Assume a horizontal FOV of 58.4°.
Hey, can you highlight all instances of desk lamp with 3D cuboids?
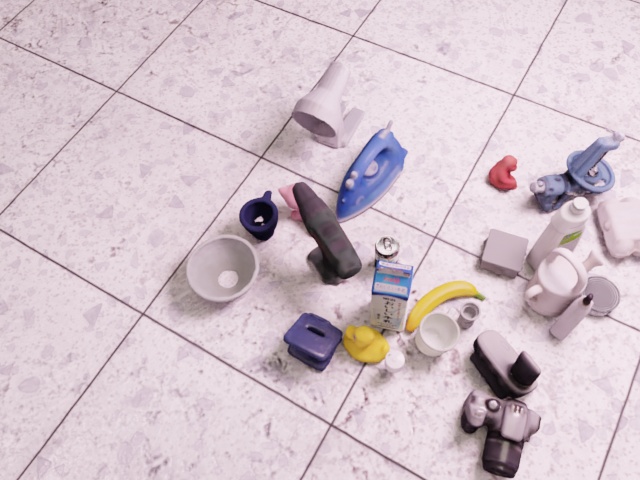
[{"bbox_3d":[0.024,-0.326,1.432,0.117,0.214,0.203,22,66,15],"label":"desk lamp"}]

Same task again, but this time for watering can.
[{"bbox_3d":[0.508,0.076,1.200,0.100,0.194,0.173,38,70,21],"label":"watering can"}]

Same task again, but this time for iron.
[{"bbox_3d":[0.112,-0.168,1.384,0.118,0.141,0.259,29,68,18],"label":"iron"}]

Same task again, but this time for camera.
[{"bbox_3d":[0.343,0.376,1.104,0.143,0.101,0.137,16,64,12],"label":"camera"}]

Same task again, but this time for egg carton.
[{"bbox_3d":[0.700,-0.029,1.314,0.107,0.069,0.150,-5,62,1],"label":"egg carton"}]

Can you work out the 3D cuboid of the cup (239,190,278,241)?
[{"bbox_3d":[-0.136,-0.052,1.364,0.091,0.095,0.118,13,64,11],"label":"cup"}]

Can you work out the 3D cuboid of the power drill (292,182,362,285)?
[{"bbox_3d":[0.012,0.005,1.261,0.076,0.208,0.229,-30,64,-12],"label":"power drill"}]

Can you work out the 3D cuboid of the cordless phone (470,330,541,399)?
[{"bbox_3d":[0.376,0.230,1.131,0.094,0.185,0.147,-32,65,-13],"label":"cordless phone"}]

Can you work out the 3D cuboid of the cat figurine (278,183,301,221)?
[{"bbox_3d":[-0.036,-0.085,1.363,0.127,0.118,0.067,39,71,21],"label":"cat figurine"}]

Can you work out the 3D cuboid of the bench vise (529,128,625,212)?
[{"bbox_3d":[0.593,-0.149,1.299,0.207,0.220,0.121,-32,64,-13],"label":"bench vise"}]

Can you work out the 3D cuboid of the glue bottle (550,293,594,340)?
[{"bbox_3d":[0.526,0.147,1.173,0.078,0.173,0.037,-42,67,-17],"label":"glue bottle"}]

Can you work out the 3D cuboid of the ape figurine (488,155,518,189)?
[{"bbox_3d":[0.453,-0.171,1.392,0.076,0.092,0.078,14,64,11],"label":"ape figurine"}]

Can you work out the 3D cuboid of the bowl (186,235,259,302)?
[{"bbox_3d":[-0.216,0.076,1.313,0.167,0.075,0.167,-1,62,3],"label":"bowl"}]

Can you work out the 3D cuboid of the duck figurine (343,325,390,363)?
[{"bbox_3d":[0.098,0.213,1.214,0.104,0.086,0.077,23,66,15],"label":"duck figurine"}]

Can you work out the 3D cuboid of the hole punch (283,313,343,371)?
[{"bbox_3d":[-0.015,0.208,1.221,0.108,0.091,0.101,25,66,16],"label":"hole punch"}]
